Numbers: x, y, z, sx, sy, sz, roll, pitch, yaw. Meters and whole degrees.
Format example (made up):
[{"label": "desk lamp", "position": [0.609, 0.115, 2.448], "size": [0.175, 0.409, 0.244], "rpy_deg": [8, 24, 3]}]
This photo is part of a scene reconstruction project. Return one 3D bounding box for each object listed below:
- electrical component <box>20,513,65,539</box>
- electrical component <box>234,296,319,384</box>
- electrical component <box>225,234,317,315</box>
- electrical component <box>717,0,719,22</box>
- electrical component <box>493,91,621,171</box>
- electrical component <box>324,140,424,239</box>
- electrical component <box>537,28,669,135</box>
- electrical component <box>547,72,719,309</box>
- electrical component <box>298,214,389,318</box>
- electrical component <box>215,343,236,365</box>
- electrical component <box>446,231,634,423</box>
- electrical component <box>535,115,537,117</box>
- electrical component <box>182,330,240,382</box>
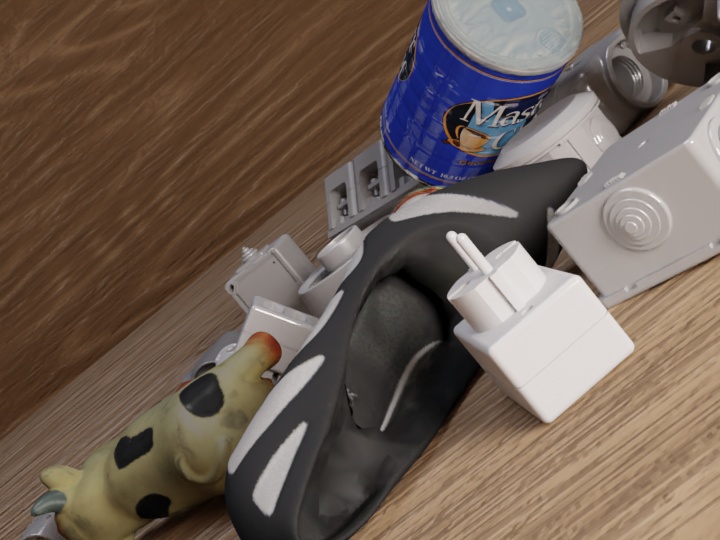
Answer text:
[{"label": "electrical component", "position": [-0.222, 0.197, 0.846], "size": [0.079, 0.043, 0.077], "rpy_deg": [-37, 9, 21]}, {"label": "electrical component", "position": [-0.059, 0.067, 0.765], "size": [0.047, 0.066, 0.076], "rpy_deg": [-116, 48, -81]}, {"label": "electrical component", "position": [-0.072, 0.014, 0.963], "size": [0.062, 0.096, 0.061], "rpy_deg": [-37, 8, 18]}, {"label": "electrical component", "position": [0.226, -0.131, 0.542], "size": [0.096, 0.061, 0.061], "rpy_deg": [-35, 9, 28]}, {"label": "electrical component", "position": [0.131, -0.075, 0.700], "size": [0.080, 0.051, 0.080], "rpy_deg": [-39, 8, 7]}, {"label": "electrical component", "position": [0.045, -0.074, 0.890], "size": [0.089, 0.061, 0.150], "rpy_deg": [4, -18, -31]}, {"label": "electrical component", "position": [0.180, -0.132, 0.775], "size": [0.095, 0.053, 0.059], "rpy_deg": [-45, 10, -31]}, {"label": "electrical component", "position": [0.141, -0.039, 0.480], "size": [0.100, 0.048, 0.099], "rpy_deg": [-35, 8, 46]}, {"label": "electrical component", "position": [0.000, 0.000, 0.848], "size": [0.108, 0.060, 0.108], "rpy_deg": [-39, 8, 7]}, {"label": "electrical component", "position": [-0.100, 0.092, 0.868], "size": [0.048, 0.048, 0.062], "rpy_deg": [-36, 16, 27]}, {"label": "electrical component", "position": [0.062, 0.014, 0.443], "size": [0.047, 0.076, 0.066], "rpy_deg": [-40, 8, -3]}, {"label": "electrical component", "position": [0.131, -0.124, 0.941], "size": [0.048, 0.055, 0.066], "rpy_deg": [-31, 12, 47]}, {"label": "electrical component", "position": [-0.132, 0.098, 0.968], "size": [0.079, 0.044, 0.077], "rpy_deg": [-37, 9, 17]}]
